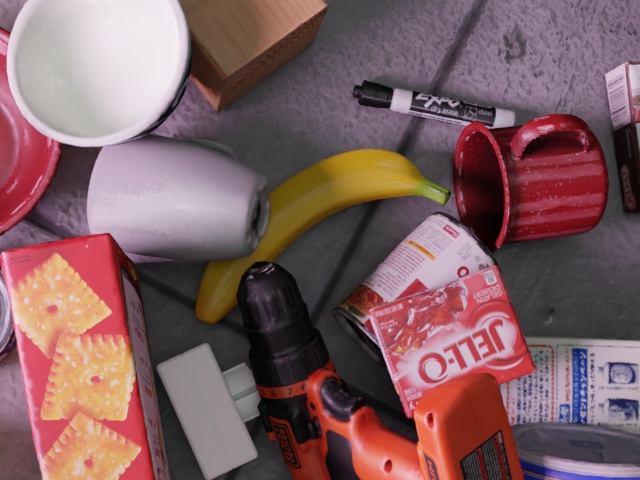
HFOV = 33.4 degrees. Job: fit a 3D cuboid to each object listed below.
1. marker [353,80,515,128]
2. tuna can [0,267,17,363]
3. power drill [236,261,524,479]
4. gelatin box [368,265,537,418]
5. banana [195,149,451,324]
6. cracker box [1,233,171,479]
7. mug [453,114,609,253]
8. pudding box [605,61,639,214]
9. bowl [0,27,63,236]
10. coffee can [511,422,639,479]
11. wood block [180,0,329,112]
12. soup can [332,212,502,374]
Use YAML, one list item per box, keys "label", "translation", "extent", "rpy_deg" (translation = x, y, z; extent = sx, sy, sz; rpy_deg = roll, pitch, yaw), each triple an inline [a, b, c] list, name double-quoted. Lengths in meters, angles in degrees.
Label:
- label: "marker"
  translation: [0.084, -0.098, 0.787]
  extent: [0.121, 0.020, 0.020]
  rpy_deg: [11, 82, -6]
- label: "tuna can"
  translation: [-0.243, 0.049, 0.716]
  extent: [0.086, 0.034, 0.086]
  rpy_deg: [1, 83, -8]
- label: "power drill"
  translation: [0.030, 0.104, 0.646]
  extent: [0.057, 0.188, 0.184]
  rpy_deg: [-31, 112, -31]
- label: "gelatin box"
  translation: [0.085, 0.065, 0.685]
  extent: [0.089, 0.030, 0.073]
  rpy_deg: [-19, 86, -2]
- label: "banana"
  translation: [-0.010, -0.014, 0.746]
  extent: [0.197, 0.037, 0.070]
  rpy_deg: [-28, 57, -5]
- label: "cracker box"
  translation: [-0.135, 0.113, 0.657]
  extent: [0.072, 0.164, 0.214]
  rpy_deg: [-10, 84, -7]
- label: "mug"
  translation: [0.151, -0.047, 0.744]
  extent: [0.081, 0.117, 0.093]
  rpy_deg: [-7, 56, -14]
- label: "pudding box"
  translation: [0.270, -0.080, 0.800]
  extent: [0.090, 0.039, 0.113]
  rpy_deg: [-6, 86, -9]
- label: "bowl"
  translation: [-0.252, -0.068, 0.718]
  extent: [0.162, 0.055, 0.162]
  rpy_deg: [1, 83, -8]
- label: "coffee can"
  translation: [0.157, 0.192, 0.653]
  extent: [0.102, 0.103, 0.140]
  rpy_deg: [3, 94, -8]
- label: "wood block"
  translation: [-0.097, -0.204, 0.739]
  extent: [0.090, 0.090, 0.206]
  rpy_deg: [-38, 89, -12]
- label: "soup can"
  translation: [0.068, 0.038, 0.742]
  extent: [0.102, 0.068, 0.068]
  rpy_deg: [-44, 90, -10]
